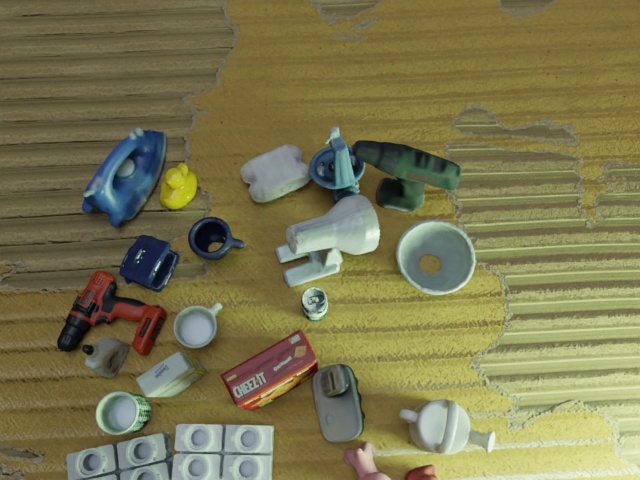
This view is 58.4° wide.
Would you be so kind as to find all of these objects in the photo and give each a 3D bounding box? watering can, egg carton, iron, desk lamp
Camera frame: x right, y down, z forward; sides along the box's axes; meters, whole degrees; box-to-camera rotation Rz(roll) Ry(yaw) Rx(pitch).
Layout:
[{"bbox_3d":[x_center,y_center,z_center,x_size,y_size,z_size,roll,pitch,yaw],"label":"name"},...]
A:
[{"bbox_3d":[0.237,0.351,1.075,0.173,0.194,0.101,-4,72,-1],"label":"watering can"},{"bbox_3d":[-0.099,-0.150,1.301,0.150,0.069,0.107,-26,74,-8],"label":"egg carton"},{"bbox_3d":[-0.431,-0.166,1.267,0.118,0.141,0.258,25,74,8],"label":"iron"},{"bbox_3d":[0.011,0.004,1.176,0.203,0.213,0.118,-19,73,-6],"label":"desk lamp"}]

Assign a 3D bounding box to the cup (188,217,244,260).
[{"bbox_3d":[-0.217,0.009,1.236,0.117,0.095,0.092,10,72,3],"label":"cup"}]

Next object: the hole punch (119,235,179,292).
[{"bbox_3d":[-0.372,0.047,1.225,0.101,0.091,0.109,22,73,7],"label":"hole punch"}]

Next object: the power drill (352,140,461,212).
[{"bbox_3d":[0.175,-0.136,1.225,0.229,0.208,0.075,10,72,3],"label":"power drill"}]

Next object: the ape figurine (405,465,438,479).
[{"bbox_3d":[0.203,0.467,1.091,0.076,0.092,0.078,26,74,8],"label":"ape figurine"}]

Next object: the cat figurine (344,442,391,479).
[{"bbox_3d":[0.097,0.451,1.082,0.067,0.118,0.127,-24,74,-8],"label":"cat figurine"}]

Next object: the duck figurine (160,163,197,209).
[{"bbox_3d":[-0.324,-0.125,1.283,0.077,0.086,0.105,28,74,9],"label":"duck figurine"}]

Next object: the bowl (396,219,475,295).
[{"bbox_3d":[0.245,0.044,1.237,0.167,0.075,0.167,0,72,0],"label":"bowl"}]

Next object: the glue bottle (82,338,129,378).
[{"bbox_3d":[-0.429,0.226,1.124,0.037,0.173,0.078,18,73,6],"label":"glue bottle"}]

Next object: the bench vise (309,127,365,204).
[{"bbox_3d":[0.060,-0.137,1.219,0.121,0.220,0.207,-37,76,-11],"label":"bench vise"}]

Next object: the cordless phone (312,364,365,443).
[{"bbox_3d":[0.037,0.308,1.093,0.094,0.185,0.147,-14,72,-4],"label":"cordless phone"}]
